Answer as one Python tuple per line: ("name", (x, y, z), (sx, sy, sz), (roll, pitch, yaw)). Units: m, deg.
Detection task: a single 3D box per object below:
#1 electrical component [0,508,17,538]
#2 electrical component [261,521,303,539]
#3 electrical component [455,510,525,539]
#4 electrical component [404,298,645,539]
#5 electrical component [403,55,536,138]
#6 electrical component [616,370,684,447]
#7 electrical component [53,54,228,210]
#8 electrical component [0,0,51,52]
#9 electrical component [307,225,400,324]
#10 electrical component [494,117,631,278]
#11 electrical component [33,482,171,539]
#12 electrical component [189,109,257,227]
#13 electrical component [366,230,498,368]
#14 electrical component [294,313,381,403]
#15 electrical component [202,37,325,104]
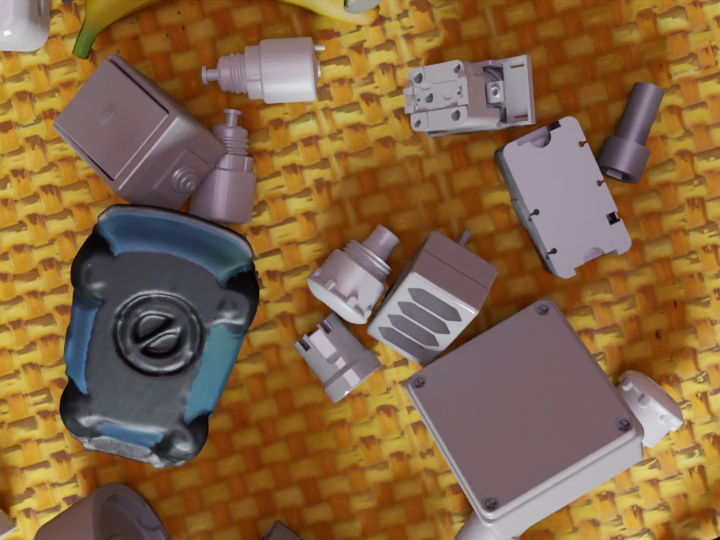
("electrical component", (-0.260, 0.153, 0.700), (0.044, 0.044, 0.065), (-33, 88, 2))
("electrical component", (-0.069, 0.225, 0.670), (0.056, 0.109, 0.108), (38, 93, 1))
("electrical component", (0.092, 0.161, 0.700), (0.044, 0.044, 0.065), (34, 98, -2))
("electrical component", (0.101, 0.091, 0.663), (0.109, 0.056, 0.108), (-30, 58, -1))
("electrical component", (0.065, -0.106, 0.665), (0.081, 0.064, 0.042), (-3, 94, 41))
("electrical component", (0.174, 0.099, 0.695), (0.048, 0.048, 0.062), (41, 99, -2))
("electrical component", (-0.133, -0.078, 0.654), (0.061, 0.061, 0.096), (-50, 59, 3))
("electrical component", (-0.249, -0.168, 0.670), (0.095, 0.059, 0.053), (2, 94, 0))
("electrical component", (0.000, 0.000, 0.689), (0.048, 0.048, 0.062), (38, 86, -2))
("electrical component", (0.126, -0.045, 0.679), (0.050, 0.055, 0.089), (-25, 93, 1))
("electrical component", (-0.161, 0.195, 0.671), (0.060, 0.108, 0.108), (-28, 93, 8))
("electrical component", (-0.086, -0.063, 0.686), (0.040, 0.040, 0.078), (7, 94, 0))
("electrical component", (0.051, 0.006, 0.679), (0.047, 0.083, 0.075), (31, 55, -2))
("electrical component", (-0.015, 0.056, 0.695), (0.040, 0.040, 0.046), (-39, 87, 2))
("electrical component", (-0.060, -0.126, 0.682), (0.078, 0.040, 0.040), (-3, 94, 0))
